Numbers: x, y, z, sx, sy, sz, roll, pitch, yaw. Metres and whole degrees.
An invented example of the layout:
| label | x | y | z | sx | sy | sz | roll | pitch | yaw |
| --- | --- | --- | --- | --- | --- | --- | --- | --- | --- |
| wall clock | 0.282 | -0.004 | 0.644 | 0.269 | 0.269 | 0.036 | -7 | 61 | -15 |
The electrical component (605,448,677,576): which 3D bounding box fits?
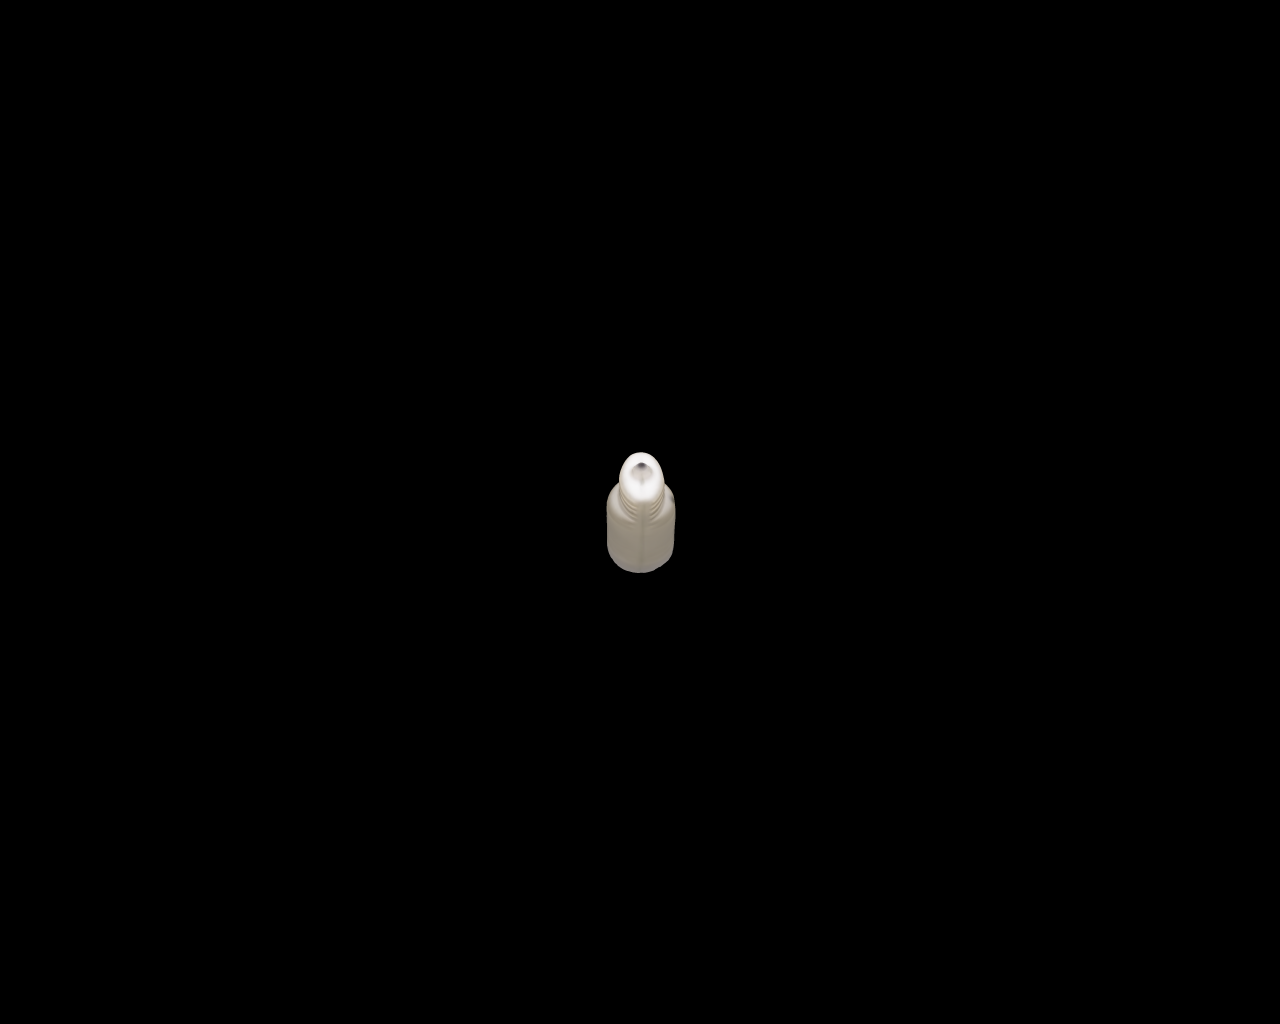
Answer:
| label | x | y | z | sx | sy | sz | roll | pitch | yaw |
| --- | --- | --- | --- | --- | --- | --- | --- | --- | --- |
| electrical component | 0.001 | -0.003 | 0.650 | 0.043 | 0.043 | 0.080 | 0 | -40 | 0 |
